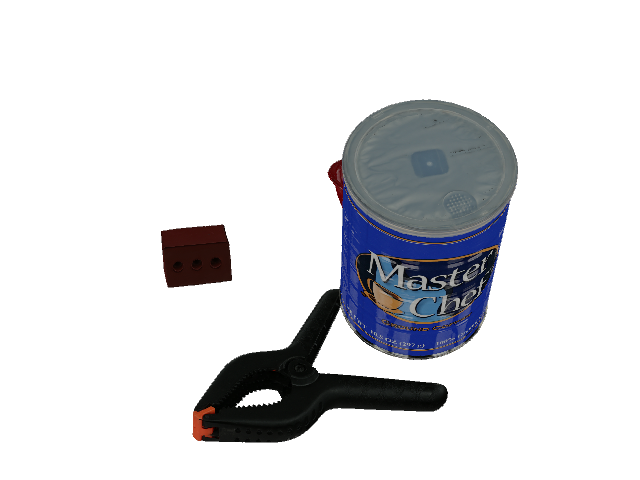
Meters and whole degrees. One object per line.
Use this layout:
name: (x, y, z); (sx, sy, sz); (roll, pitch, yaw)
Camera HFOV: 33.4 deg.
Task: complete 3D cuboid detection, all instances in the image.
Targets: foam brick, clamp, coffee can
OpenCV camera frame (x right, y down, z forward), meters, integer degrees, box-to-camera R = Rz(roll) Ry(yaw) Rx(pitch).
foam brick: (-0.146, 0.018, 1.253); (0.078, 0.053, 0.051); (-7, 27, -8)
clamp: (-0.008, 0.123, 0.899); (0.209, 0.036, 0.165); (-25, 45, -34)
coffee can: (0.064, -0.004, 0.676); (0.103, 0.103, 0.140); (0, -37, 0)

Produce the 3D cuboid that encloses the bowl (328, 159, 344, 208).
bowl: (0.085, -0.038, 1.118); (0.162, 0.055, 0.162); (6, 23, -3)
